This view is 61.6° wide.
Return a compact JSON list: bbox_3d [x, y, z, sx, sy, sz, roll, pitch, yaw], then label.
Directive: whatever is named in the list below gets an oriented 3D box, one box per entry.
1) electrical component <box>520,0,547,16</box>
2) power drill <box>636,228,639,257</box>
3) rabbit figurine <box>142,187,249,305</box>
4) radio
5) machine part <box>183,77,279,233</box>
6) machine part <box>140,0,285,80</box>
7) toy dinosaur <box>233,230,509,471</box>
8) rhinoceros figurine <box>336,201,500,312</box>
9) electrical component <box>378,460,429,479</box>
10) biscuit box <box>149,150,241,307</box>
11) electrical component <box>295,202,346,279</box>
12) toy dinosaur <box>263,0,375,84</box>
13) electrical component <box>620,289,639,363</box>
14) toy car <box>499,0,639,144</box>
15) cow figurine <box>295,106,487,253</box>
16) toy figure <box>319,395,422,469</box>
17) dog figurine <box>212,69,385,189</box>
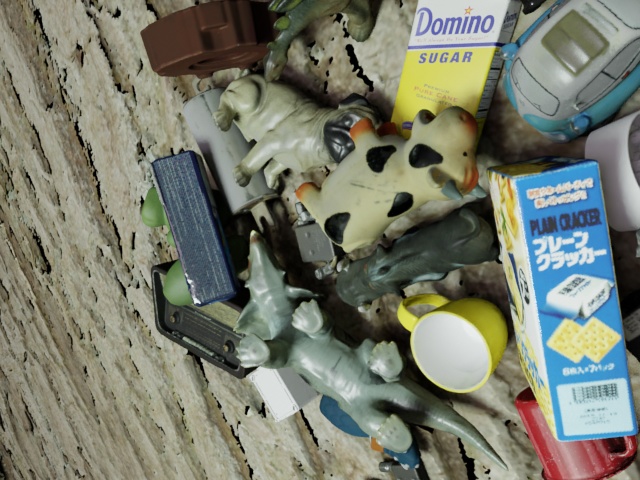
[{"bbox_3d":[0.177,-0.261,0.451,0.075,0.048,0.119,-35,94,19],"label":"electrical component"},{"bbox_3d":[0.373,0.008,0.356,0.232,0.086,0.207,-40,77,17],"label":"power drill"},{"bbox_3d":[-0.179,0.015,0.809,0.159,0.121,0.170,1,79,5],"label":"rabbit figurine"},{"bbox_3d":[-0.178,0.123,0.879,0.230,0.073,0.131,19,115,35],"label":"radio"},{"bbox_3d":[-0.126,-0.122,0.756,0.079,0.079,0.243,-30,85,41],"label":"machine part"},{"bbox_3d":[-0.124,-0.242,0.659,0.180,0.179,0.056,-3,104,40],"label":"machine part"},{"bbox_3d":[0.032,0.156,0.683,0.405,0.192,0.131,37,90,9],"label":"toy dinosaur"},{"bbox_3d":[0.104,0.025,0.591,0.190,0.112,0.073,-26,89,34],"label":"rhinoceros figurine"},{"bbox_3d":[0.125,0.324,0.727,0.094,0.021,0.063,-21,90,42],"label":"electrical component"},{"bbox_3d":[-0.165,-0.014,0.723,0.063,0.059,0.202,-16,91,-1],"label":"biscuit box"},{"bbox_3d":[-0.002,-0.001,0.713,0.078,0.045,0.102,0,103,38],"label":"electrical component"},{"bbox_3d":[0.059,-0.300,0.467,0.471,0.198,0.105,-41,80,42],"label":"toy dinosaur"},{"bbox_3d":[0.325,0.086,0.445,0.134,0.058,0.114,48,147,17],"label":"electrical component"},{"bbox_3d":[0.220,-0.154,0.444,0.109,0.103,0.161,54,132,12],"label":"toy car"},{"bbox_3d":[0.076,-0.058,0.540,0.195,0.085,0.127,-43,70,33],"label":"cow figurine"},{"bbox_3d":[0.071,0.248,0.724,0.155,0.064,0.058,24,81,26],"label":"toy figure"},{"bbox_3d":[-0.018,-0.157,0.656,0.191,0.121,0.172,-18,95,27],"label":"dog figurine"}]
